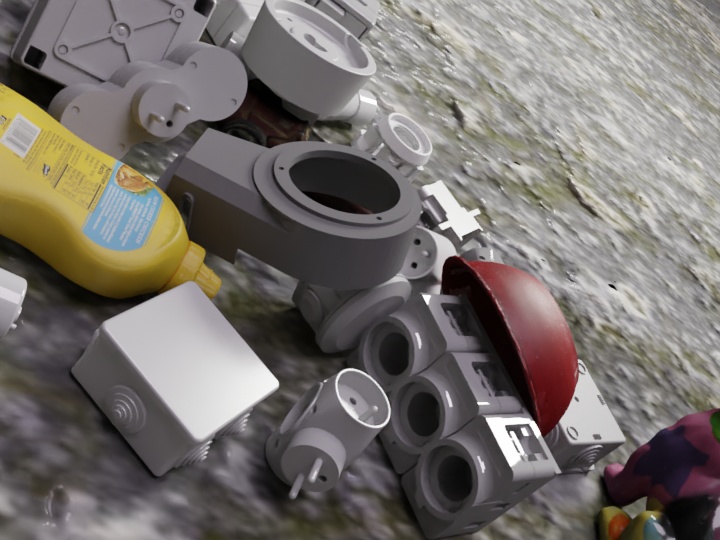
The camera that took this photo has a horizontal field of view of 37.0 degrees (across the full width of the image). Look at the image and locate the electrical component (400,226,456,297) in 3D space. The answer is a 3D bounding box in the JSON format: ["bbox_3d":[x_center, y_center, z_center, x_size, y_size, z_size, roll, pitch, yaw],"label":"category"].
[{"bbox_3d":[0.048,0.006,0.883,0.044,0.079,0.077,7,-1,16],"label":"electrical component"}]

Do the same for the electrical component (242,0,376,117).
[{"bbox_3d":[-0.048,-0.173,0.898,0.108,0.060,0.108,29,27,-16],"label":"electrical component"}]

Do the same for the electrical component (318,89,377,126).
[{"bbox_3d":[-0.015,-0.158,1.015,0.065,0.044,0.044,6,49,-52],"label":"electrical component"}]

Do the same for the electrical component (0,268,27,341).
[{"bbox_3d":[-0.221,0.010,0.591,0.078,0.040,0.040,28,36,-25],"label":"electrical component"}]

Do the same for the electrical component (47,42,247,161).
[{"bbox_3d":[-0.140,-0.112,0.736,0.138,0.052,0.074,-26,28,-21],"label":"electrical component"}]

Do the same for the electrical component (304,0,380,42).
[{"bbox_3d":[-0.026,-0.241,1.042,0.062,0.096,0.061,35,34,-17],"label":"electrical component"}]

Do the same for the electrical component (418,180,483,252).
[{"bbox_3d":[0.070,-0.045,0.979,0.063,0.042,0.081,56,33,7],"label":"electrical component"}]

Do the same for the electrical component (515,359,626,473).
[{"bbox_3d":[0.165,0.120,0.899,0.100,0.048,0.099,7,48,-44],"label":"electrical component"}]

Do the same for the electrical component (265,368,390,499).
[{"bbox_3d":[-0.026,0.110,0.667,0.044,0.077,0.079,40,33,-9],"label":"electrical component"}]

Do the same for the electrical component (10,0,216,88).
[{"bbox_3d":[-0.178,-0.174,0.777,0.109,0.108,0.056,25,4,-29],"label":"electrical component"}]

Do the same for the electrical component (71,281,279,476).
[{"bbox_3d":[-0.111,0.065,0.647,0.099,0.048,0.100,49,32,6],"label":"electrical component"}]

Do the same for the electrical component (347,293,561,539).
[{"bbox_3d":[0.059,0.101,0.761,0.062,0.089,0.150,5,49,-45],"label":"electrical component"}]

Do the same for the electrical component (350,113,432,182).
[{"bbox_3d":[0.029,-0.107,0.991,0.058,0.057,0.078,10,46,-43],"label":"electrical component"}]

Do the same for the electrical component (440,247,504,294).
[{"bbox_3d":[0.096,0.014,0.943,0.079,0.044,0.077,26,37,-28],"label":"electrical component"}]

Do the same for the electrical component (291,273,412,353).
[{"bbox_3d":[-0.007,0.020,0.789,0.080,0.080,0.051,-7,54,-52],"label":"electrical component"}]

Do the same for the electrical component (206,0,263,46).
[{"bbox_3d":[-0.085,-0.208,0.985,0.083,0.047,0.075,-3,56,-50],"label":"electrical component"}]
